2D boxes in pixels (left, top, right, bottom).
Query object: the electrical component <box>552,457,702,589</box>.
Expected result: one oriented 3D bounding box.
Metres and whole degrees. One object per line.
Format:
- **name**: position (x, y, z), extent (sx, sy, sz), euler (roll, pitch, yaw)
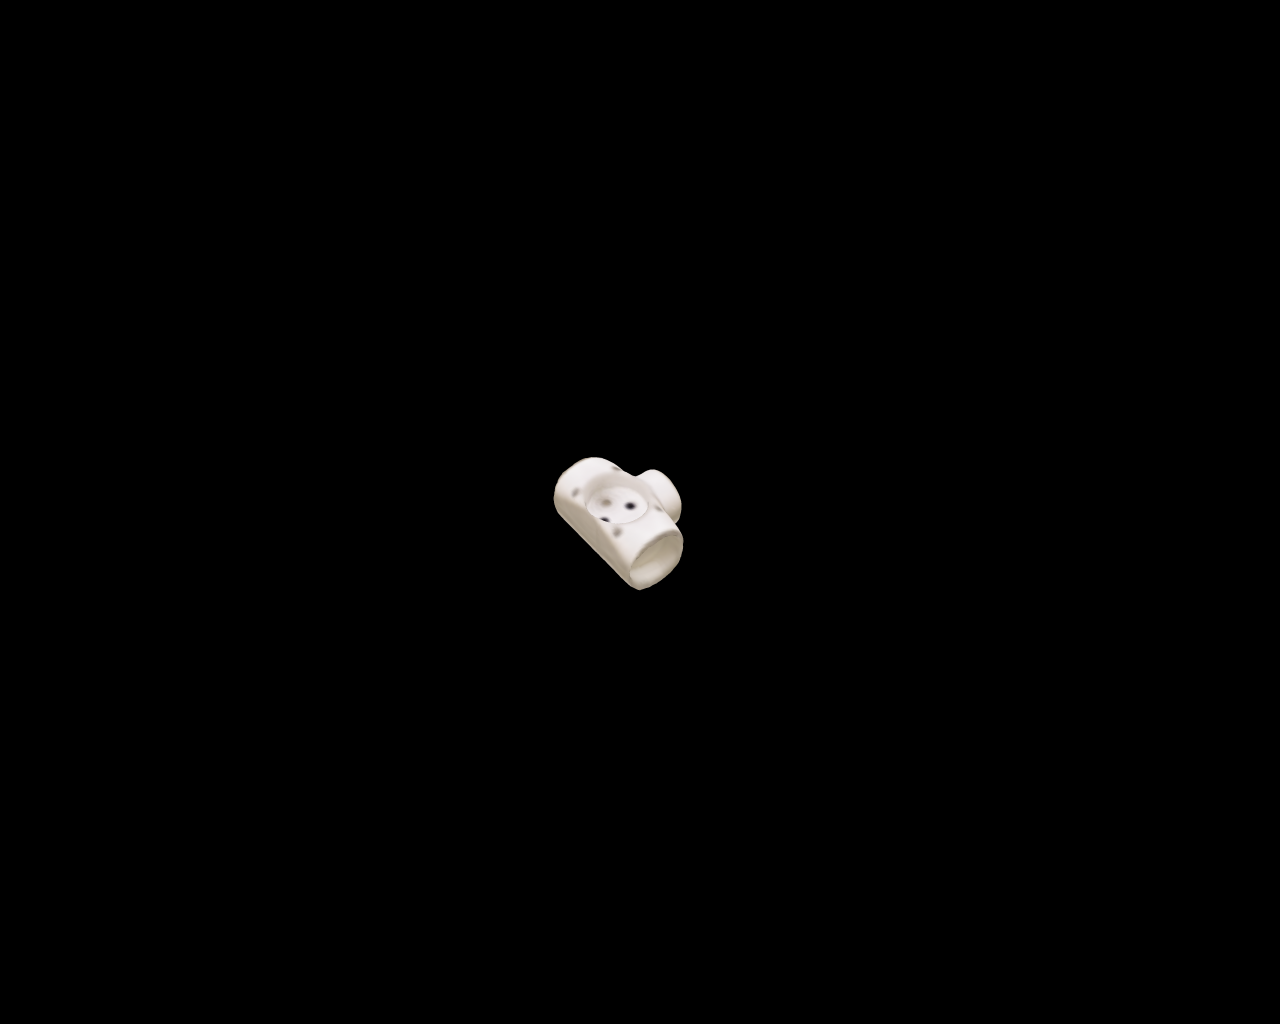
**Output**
- **electrical component**: position (0.001, -0.003, 0.650), extent (0.079, 0.044, 0.077), euler (-30, 54, -24)
